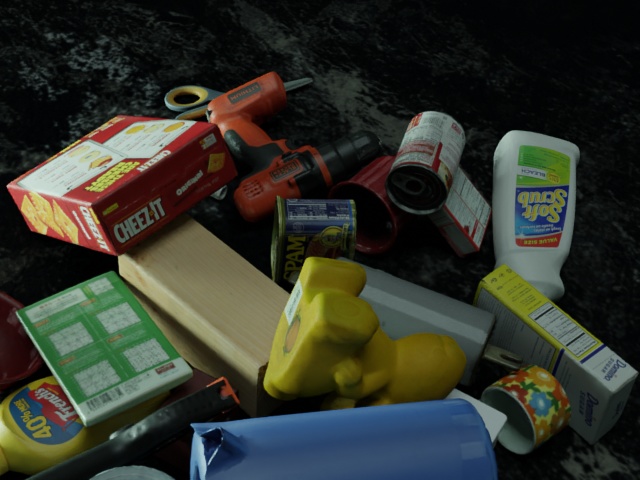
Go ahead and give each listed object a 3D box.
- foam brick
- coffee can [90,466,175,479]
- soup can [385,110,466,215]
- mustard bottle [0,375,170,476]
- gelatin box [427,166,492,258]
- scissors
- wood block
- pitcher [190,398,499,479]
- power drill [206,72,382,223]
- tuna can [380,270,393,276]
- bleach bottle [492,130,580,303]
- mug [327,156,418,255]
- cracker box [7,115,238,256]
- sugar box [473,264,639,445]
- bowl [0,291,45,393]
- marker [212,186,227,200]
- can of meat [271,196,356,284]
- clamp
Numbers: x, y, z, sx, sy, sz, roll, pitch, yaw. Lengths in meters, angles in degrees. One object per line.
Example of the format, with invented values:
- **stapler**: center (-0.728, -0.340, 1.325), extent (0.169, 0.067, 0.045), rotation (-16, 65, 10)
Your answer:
- **foam brick**: center (-0.119, 0.171, 1.007), extent (0.051, 0.053, 0.078), rotation (26, 50, 19)
- **coffee can**: center (-0.149, 0.262, 0.855), extent (0.103, 0.140, 0.103), rotation (2, 46, -3)
- **soup can**: center (0.116, -0.085, 1.157), extent (0.068, 0.068, 0.102), rotation (15, 46, 10)
- **mustard bottle**: center (-0.242, 0.167, 0.998), extent (0.191, 0.058, 0.096), rotation (-27, 51, -27)
- **gelatin box**: center (0.154, -0.036, 1.210), extent (0.030, 0.089, 0.073), rotation (-20, 32, 38)
- **scissors**: center (-0.114, -0.191, 1.383), extent (0.201, 0.016, 0.096), rotation (-32, 56, -30)
- **wood block**: center (-0.102, 0.074, 1.076), extent (0.206, 0.090, 0.090), rotation (36, 53, 27)
- **pitcher**: center (0.016, 0.208, 0.883), extent (0.242, 0.149, 0.145), rotation (-7, 83, -10)
- **power drill**: center (-0.041, -0.120, 1.270), extent (0.184, 0.057, 0.188), rotation (-26, 49, -8)
- **tuna can**: center (0.051, 0.073, 1.128), extent (0.086, 0.034, 0.086), rotation (2, 46, -2)
- **bleach bottle**: center (0.246, -0.011, 1.206), extent (0.102, 0.068, 0.250), rotation (14, 50, -7)
- **mug**: center (0.059, -0.042, 1.213), extent (0.117, 0.093, 0.081), rotation (-5, 26, 44)
- **cracker box**: center (-0.215, -0.063, 1.145), extent (0.164, 0.072, 0.214), rotation (-38, 29, -28)
- **sugar box**: center (0.227, 0.112, 1.063), extent (0.048, 0.093, 0.176), rotation (-32, 57, -29)
- **bowl**: center (-0.348, 0.104, 1.027), extent (0.162, 0.055, 0.162), rotation (23, 24, -11)
- **marker**: center (-0.166, -0.078, 1.267), extent (0.121, 0.020, 0.020), rotation (23, 49, 17)
- **can of meat**: center (-0.008, 0.002, 1.147), extent (0.084, 0.102, 0.057), rotation (0, 45, -7)
- **clamp**: center (-0.165, 0.178, 0.899), extent (0.210, 0.164, 0.036), rotation (-29, 81, -10)
